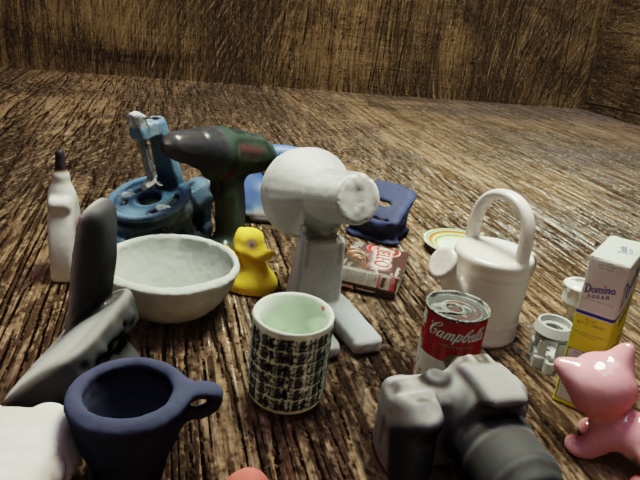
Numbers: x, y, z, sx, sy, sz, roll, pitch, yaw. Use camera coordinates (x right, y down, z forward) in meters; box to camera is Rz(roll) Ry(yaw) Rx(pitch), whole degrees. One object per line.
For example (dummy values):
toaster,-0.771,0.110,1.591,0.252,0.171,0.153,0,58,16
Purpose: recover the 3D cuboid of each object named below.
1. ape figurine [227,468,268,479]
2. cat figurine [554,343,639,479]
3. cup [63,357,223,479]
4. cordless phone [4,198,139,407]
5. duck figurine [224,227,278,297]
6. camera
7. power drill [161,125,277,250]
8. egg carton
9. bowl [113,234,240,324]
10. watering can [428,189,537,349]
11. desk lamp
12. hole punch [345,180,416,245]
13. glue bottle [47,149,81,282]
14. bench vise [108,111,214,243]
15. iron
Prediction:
ape figurine,-0.054,0.195,0.390,0.076,0.092,0.077,-16,31,-42
cat figurine,0.284,0.157,0.541,0.127,0.118,0.067,25,29,37
cup,-0.138,0.155,0.459,0.118,0.095,0.091,-1,24,-19
cordless phone,-0.231,0.061,0.541,0.094,0.185,0.147,6,22,-1
duck figurine,-0.104,0.022,0.800,0.104,0.086,0.078,21,27,32
camera,0.134,0.170,0.491,0.143,0.101,0.136,0,23,-16
power drill,-0.147,-0.070,0.850,0.075,0.208,0.230,17,25,24
egg carton,-0.236,0.178,0.409,0.107,0.069,0.150,4,23,-7
bowl,-0.185,0.056,0.710,0.167,0.075,0.167,6,22,-2
watering can,0.213,0.032,0.723,0.100,0.194,0.173,21,27,32
desk lamp,0.007,0.003,0.711,0.118,0.213,0.202,-5,25,-25
hole punch,0.111,-0.052,1.031,0.108,0.091,0.101,17,25,24
glue bottle,-0.340,-0.035,0.758,0.037,0.173,0.078,0,23,-15
bench vise,-0.237,-0.090,0.857,0.121,0.220,0.207,11,23,11
iron,-0.049,-0.113,1.068,0.258,0.141,0.118,2,23,-10
